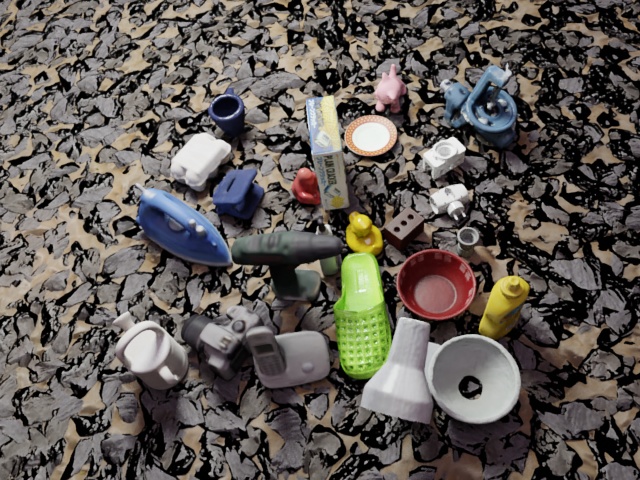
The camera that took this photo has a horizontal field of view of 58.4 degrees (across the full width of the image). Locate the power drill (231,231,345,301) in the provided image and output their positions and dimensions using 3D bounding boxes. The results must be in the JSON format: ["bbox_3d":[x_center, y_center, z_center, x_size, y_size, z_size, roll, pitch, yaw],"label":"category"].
[{"bbox_3d":[-0.056,0.048,1.166,0.229,0.209,0.075,2,60,9],"label":"power drill"}]

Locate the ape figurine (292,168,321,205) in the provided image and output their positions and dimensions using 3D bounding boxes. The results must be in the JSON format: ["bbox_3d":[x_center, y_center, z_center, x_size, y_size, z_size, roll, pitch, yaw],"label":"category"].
[{"bbox_3d":[-0.032,-0.131,1.335,0.076,0.092,0.078,22,65,19],"label":"ape figurine"}]

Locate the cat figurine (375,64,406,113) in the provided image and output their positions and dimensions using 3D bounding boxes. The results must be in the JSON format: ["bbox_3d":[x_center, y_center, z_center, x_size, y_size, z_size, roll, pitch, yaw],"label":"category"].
[{"bbox_3d":[0.176,-0.383,1.439,0.067,0.118,0.128,10,62,13],"label":"cat figurine"}]

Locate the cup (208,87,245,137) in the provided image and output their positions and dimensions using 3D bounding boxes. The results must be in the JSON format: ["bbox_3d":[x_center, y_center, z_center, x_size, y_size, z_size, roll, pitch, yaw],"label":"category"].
[{"bbox_3d":[-0.229,-0.321,1.469,0.091,0.095,0.118,-1,60,7],"label":"cup"}]

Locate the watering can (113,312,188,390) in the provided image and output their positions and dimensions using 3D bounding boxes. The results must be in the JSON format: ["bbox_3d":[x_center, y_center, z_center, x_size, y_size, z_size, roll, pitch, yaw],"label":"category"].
[{"bbox_3d":[-0.340,0.213,1.115,0.172,0.194,0.101,19,64,18],"label":"watering can"}]

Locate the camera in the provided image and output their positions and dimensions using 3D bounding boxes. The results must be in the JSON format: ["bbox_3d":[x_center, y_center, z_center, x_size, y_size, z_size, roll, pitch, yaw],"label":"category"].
[{"bbox_3d":[-0.206,0.189,1.166,0.136,0.101,0.143,25,66,20],"label":"camera"}]

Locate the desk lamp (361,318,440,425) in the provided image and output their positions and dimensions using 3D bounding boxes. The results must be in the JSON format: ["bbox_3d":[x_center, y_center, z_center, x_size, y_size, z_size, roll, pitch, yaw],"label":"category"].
[{"bbox_3d":[0.153,0.239,1.024,0.117,0.214,0.203,11,62,14],"label":"desk lamp"}]

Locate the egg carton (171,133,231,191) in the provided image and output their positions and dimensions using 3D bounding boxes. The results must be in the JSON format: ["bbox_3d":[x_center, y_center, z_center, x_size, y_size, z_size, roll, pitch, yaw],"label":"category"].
[{"bbox_3d":[-0.296,-0.196,1.420,0.107,0.069,0.150,26,66,20],"label":"egg carton"}]

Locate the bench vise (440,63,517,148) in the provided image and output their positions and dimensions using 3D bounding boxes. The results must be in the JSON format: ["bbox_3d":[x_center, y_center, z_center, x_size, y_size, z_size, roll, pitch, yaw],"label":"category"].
[{"bbox_3d":[0.362,-0.323,1.321,0.207,0.220,0.121,21,65,19],"label":"bench vise"}]

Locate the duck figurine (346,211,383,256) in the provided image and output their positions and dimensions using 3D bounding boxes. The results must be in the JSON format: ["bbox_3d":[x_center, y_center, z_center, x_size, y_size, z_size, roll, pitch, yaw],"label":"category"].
[{"bbox_3d":[0.096,-0.017,1.255,0.077,0.086,0.104,-28,60,-9],"label":"duck figurine"}]

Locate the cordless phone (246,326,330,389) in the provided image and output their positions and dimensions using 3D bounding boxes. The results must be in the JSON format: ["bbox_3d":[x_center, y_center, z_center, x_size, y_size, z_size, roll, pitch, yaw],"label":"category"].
[{"bbox_3d":[-0.061,0.209,1.087,0.147,0.185,0.094,-13,59,0],"label":"cordless phone"}]

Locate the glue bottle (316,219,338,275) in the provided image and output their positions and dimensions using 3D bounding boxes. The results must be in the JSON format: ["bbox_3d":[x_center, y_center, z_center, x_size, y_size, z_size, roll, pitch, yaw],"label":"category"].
[{"bbox_3d":[0.011,0.004,1.203,0.037,0.173,0.078,-6,59,4],"label":"glue bottle"}]

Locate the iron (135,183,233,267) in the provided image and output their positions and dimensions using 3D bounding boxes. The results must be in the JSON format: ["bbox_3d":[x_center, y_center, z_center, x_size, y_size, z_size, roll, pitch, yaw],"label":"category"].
[{"bbox_3d":[-0.309,-0.038,1.288,0.257,0.142,0.119,29,68,22],"label":"iron"}]

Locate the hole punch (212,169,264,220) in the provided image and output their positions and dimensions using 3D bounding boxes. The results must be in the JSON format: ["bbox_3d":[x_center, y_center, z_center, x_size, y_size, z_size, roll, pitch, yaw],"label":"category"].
[{"bbox_3d":[-0.198,-0.114,1.347,0.101,0.091,0.109,16,63,16],"label":"hole punch"}]

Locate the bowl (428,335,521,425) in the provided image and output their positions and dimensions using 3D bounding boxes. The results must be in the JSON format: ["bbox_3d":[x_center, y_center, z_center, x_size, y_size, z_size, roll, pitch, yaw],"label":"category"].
[{"bbox_3d":[0.284,0.268,1.071,0.167,0.075,0.167,-3,60,6],"label":"bowl"}]
